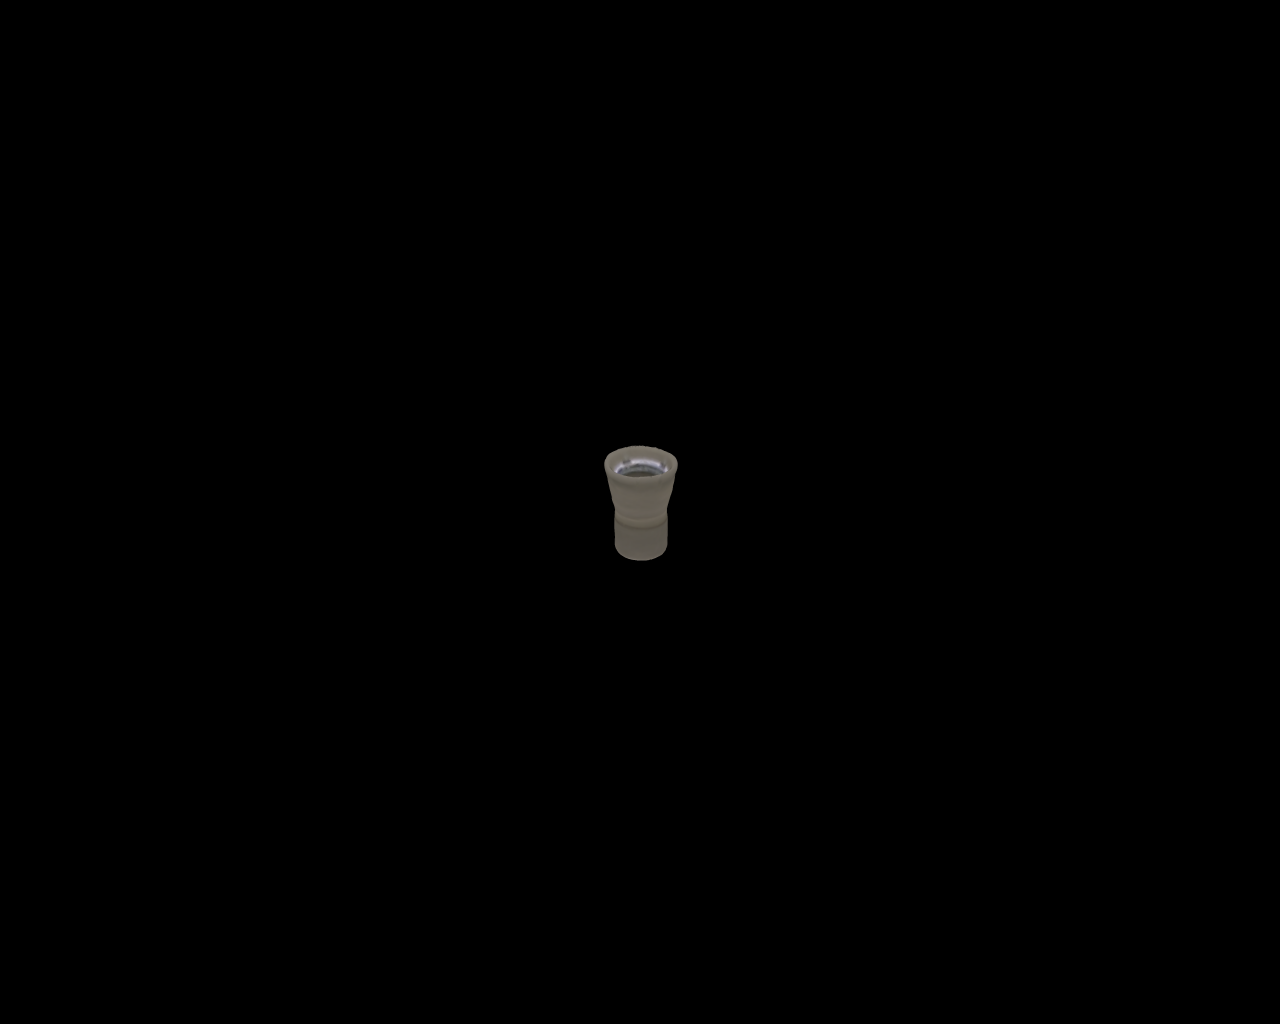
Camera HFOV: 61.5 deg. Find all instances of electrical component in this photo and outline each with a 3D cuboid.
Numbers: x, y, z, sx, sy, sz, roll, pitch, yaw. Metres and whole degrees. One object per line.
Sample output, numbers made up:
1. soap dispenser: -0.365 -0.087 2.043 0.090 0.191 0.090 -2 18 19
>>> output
1. electrical component: 0.001 -0.003 0.650 0.044 0.065 0.044 0 31 0
